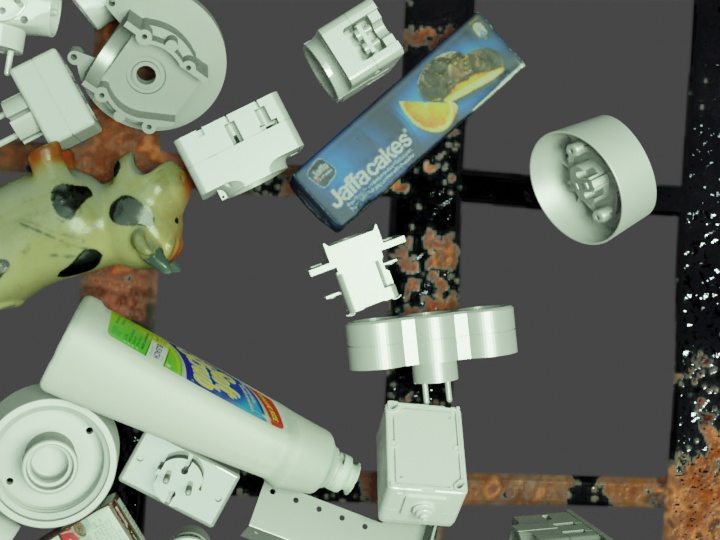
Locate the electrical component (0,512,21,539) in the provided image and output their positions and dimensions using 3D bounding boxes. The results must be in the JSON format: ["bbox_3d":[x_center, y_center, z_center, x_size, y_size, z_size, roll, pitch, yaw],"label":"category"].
[{"bbox_3d":[-0.318,0.211,0.829,0.077,0.043,0.079,34,86,-6],"label":"electrical component"}]

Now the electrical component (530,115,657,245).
[{"bbox_3d":[0.189,-0.073,0.866,0.064,0.099,0.099,-26,93,-12],"label":"electrical component"}]

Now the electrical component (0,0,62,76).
[{"bbox_3d":[-0.278,-0.191,0.835,0.077,0.044,0.079,9,89,-7],"label":"electrical component"}]

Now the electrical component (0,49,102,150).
[{"bbox_3d":[-0.253,-0.123,0.837,0.077,0.047,0.065,-28,93,-6],"label":"electrical component"}]

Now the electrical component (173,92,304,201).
[{"bbox_3d":[-0.094,-0.094,0.854,0.089,0.050,0.055,-27,92,-6],"label":"electrical component"}]

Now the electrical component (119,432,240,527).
[{"bbox_3d":[-0.140,0.161,0.834,0.083,0.076,0.047,29,86,-6],"label":"electrical component"}]

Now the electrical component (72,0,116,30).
[{"bbox_3d":[-0.179,-0.216,0.847,0.077,0.044,0.079,-40,94,-5],"label":"electrical component"}]

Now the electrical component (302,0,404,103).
[{"bbox_3d":[-0.008,-0.168,0.844,0.056,0.089,0.050,-33,94,-6],"label":"electrical component"}]

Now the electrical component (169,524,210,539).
[{"bbox_3d":[-0.134,0.222,0.840,0.044,0.065,0.044,0,89,-7],"label":"electrical component"}]

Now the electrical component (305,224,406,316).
[{"bbox_3d":[0.000,0.000,0.869,0.081,0.042,0.063,-21,96,-5],"label":"electrical component"}]

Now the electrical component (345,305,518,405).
[{"bbox_3d":[0.060,0.072,0.870,0.138,0.052,0.073,-6,91,-7],"label":"electrical component"}]

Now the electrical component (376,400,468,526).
[{"bbox_3d":[0.047,0.160,0.847,0.062,0.061,0.096,6,46,-7],"label":"electrical component"}]

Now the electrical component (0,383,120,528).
[{"bbox_3d":[-0.237,0.144,0.822,0.108,0.060,0.108,-1,94,-16],"label":"electrical component"}]

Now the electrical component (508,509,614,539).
[{"bbox_3d":[0.162,0.256,0.814,0.060,0.186,0.105,-4,90,-7],"label":"electrical component"}]
